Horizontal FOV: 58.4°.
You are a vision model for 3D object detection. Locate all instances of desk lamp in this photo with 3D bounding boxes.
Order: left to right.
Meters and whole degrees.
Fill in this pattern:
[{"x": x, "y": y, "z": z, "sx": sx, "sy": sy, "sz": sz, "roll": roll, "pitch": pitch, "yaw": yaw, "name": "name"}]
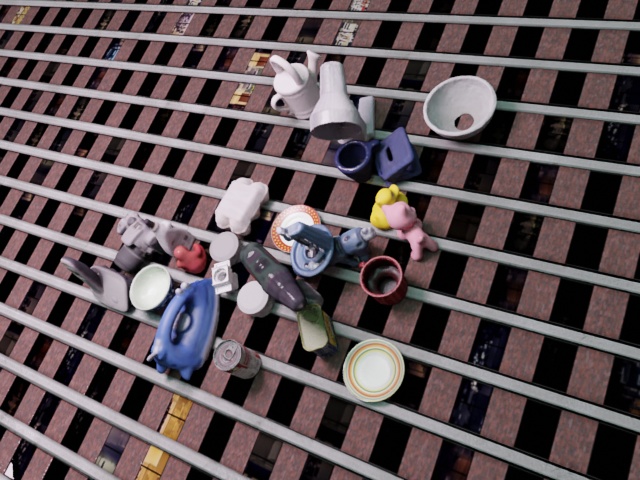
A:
[{"x": 0.053, "y": -0.312, "z": 1.381, "sx": 0.117, "sy": 0.214, "sz": 0.203, "roll": -7, "pitch": 64, "yaw": 20, "name": "desk lamp"}]

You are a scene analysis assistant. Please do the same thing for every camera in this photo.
[{"x": -0.497, "y": 0.009, "z": 1.525, "sx": 0.142, "sy": 0.101, "sz": 0.137, "roll": 35, "pitch": 83, "yaw": 31, "name": "camera"}]

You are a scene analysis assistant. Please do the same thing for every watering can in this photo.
[{"x": -0.066, "y": -0.417, "z": 1.492, "sx": 0.100, "sy": 0.195, "sz": 0.173, "roll": 15, "pitch": 73, "yaw": 28, "name": "watering can"}]

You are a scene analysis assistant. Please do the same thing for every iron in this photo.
[{"x": -0.322, "y": 0.187, "z": 1.344, "sx": 0.118, "sy": 0.142, "sz": 0.258, "roll": 5, "pitch": 69, "yaw": 25, "name": "iron"}]

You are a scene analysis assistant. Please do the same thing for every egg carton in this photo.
[{"x": -0.198, "y": -0.087, "z": 1.465, "sx": 0.107, "sy": 0.070, "sz": 0.150, "roll": 19, "pitch": 75, "yaw": 29, "name": "egg carton"}]

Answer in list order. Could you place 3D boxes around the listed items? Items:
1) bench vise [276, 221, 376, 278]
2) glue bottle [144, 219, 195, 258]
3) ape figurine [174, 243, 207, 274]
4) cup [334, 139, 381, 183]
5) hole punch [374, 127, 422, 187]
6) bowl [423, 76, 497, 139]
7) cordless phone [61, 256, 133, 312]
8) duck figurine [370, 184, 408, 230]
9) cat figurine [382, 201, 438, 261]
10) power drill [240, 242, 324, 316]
[{"x": 0.006, "y": -0.004, "z": 1.251, "sx": 0.207, "sy": 0.220, "sz": 0.121, "roll": -34, "pitch": 58, "yaw": 5, "name": "bench vise"}, {"x": -0.386, "y": -0.013, "z": 1.447, "sx": 0.037, "sy": 0.174, "sz": 0.078, "roll": 18, "pitch": 74, "yaw": 29, "name": "glue bottle"}, {"x": -0.333, "y": 0.042, "z": 1.446, "sx": 0.078, "sy": 0.092, "sz": 0.076, "roll": -31, "pitch": 58, "yaw": 7, "name": "ape figurine"}, {"x": 0.102, "y": -0.187, "z": 1.372, "sx": 0.117, "sy": 0.095, "sz": 0.091, "roll": -34, "pitch": 58, "yaw": 5, "name": "cup"}, {"x": 0.177, "y": -0.194, "z": 1.346, "sx": 0.101, "sy": 0.091, "sz": 0.108, "roll": -21, "pitch": 60, "yaw": 13, "name": "hole punch"}, {"x": 0.330, "y": -0.297, "z": 1.341, "sx": 0.167, "sy": 0.075, "sz": 0.167, "roll": -9, "pitch": 63, "yaw": 19, "name": "bowl"}, {"x": -0.561, "y": 0.105, "z": 1.456, "sx": 0.147, "sy": 0.185, "sz": 0.094, "roll": 13, "pitch": 72, "yaw": 27, "name": "cordless phone"}, {"x": 0.150, "y": -0.080, "z": 1.307, "sx": 0.077, "sy": 0.086, "sz": 0.104, "roll": 36, "pitch": 83, "yaw": 32, "name": "duck figurine"}, {"x": 0.192, "y": -0.031, "z": 1.247, "sx": 0.067, "sy": 0.118, "sz": 0.127, "roll": -36, "pitch": 58, "yaw": 4, "name": "cat figurine"}, {"x": -0.073, "y": 0.102, "z": 1.241, "sx": 0.075, "sy": 0.209, "sz": 0.228, "roll": -47, "pitch": 58, "yaw": -4, "name": "power drill"}]
